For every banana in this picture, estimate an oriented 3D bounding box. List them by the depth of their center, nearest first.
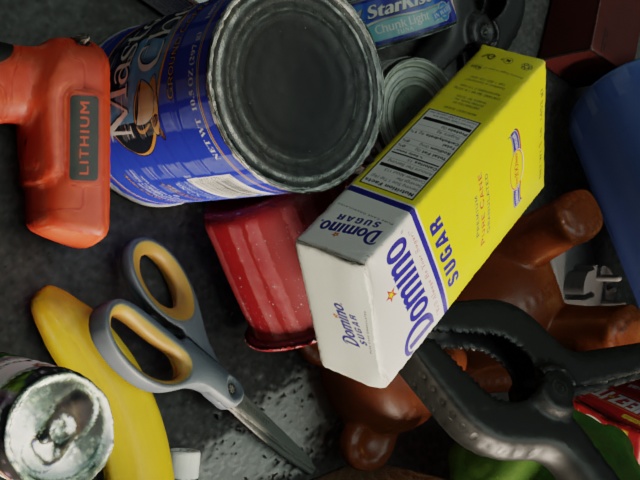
[{"bbox_3d":[-0.110,0.120,0.565,0.069,0.037,0.198,-6,93,-39],"label":"banana"}]

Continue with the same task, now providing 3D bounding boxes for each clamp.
[{"bbox_3d":[0.132,0.084,0.605,0.210,0.036,0.164,31,51,-6],"label":"clamp"},{"bbox_3d":[0.108,-0.132,0.740,0.120,0.039,0.171,32,77,-39],"label":"clamp"}]

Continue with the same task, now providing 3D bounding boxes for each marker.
[{"bbox_3d":[-0.080,0.179,0.598,0.020,0.020,0.121,6,85,-37],"label":"marker"}]

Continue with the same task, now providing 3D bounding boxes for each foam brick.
[{"bbox_3d":[0.207,-0.164,0.807,0.052,0.051,0.078,25,74,-34],"label":"foam brick"}]

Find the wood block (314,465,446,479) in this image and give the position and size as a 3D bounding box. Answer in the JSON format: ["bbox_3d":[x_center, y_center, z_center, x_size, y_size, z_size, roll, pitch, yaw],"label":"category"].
[{"bbox_3d":[0.036,0.250,0.642,0.090,0.090,0.206,-13,98,-37],"label":"wood block"}]

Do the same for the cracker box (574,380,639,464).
[{"bbox_3d":[0.272,0.173,0.817,0.213,0.072,0.164,-13,114,-37],"label":"cracker box"}]

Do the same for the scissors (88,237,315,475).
[{"bbox_3d":[-0.060,0.067,0.614,0.201,0.016,0.096,37,41,-49],"label":"scissors"}]

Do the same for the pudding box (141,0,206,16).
[{"bbox_3d":[-0.085,-0.180,0.591,0.113,0.039,0.090,31,71,-31],"label":"pudding box"}]

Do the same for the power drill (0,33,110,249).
[{"bbox_3d":[-0.192,-0.036,0.493,0.187,0.057,0.184,3,87,-38],"label":"power drill"}]

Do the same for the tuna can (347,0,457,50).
[{"bbox_3d":[0.040,-0.138,0.656,0.085,0.086,0.034,-25,106,-35],"label":"tuna can"}]

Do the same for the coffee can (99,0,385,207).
[{"bbox_3d":[-0.051,-0.071,0.550,0.102,0.141,0.103,1,88,-37],"label":"coffee can"}]

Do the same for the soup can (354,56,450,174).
[{"bbox_3d":[0.025,-0.069,0.632,0.068,0.102,0.068,1,89,-38],"label":"soup can"}]

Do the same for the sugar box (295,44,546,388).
[{"bbox_3d":[0.060,-0.015,0.554,0.176,0.048,0.093,-50,145,-33],"label":"sugar box"}]

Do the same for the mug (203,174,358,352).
[{"bbox_3d":[-0.004,0.001,0.603,0.117,0.093,0.081,-20,107,8],"label":"mug"}]

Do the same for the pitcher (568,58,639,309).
[{"bbox_3d":[0.271,-0.006,0.756,0.144,0.149,0.243,-5,57,-18],"label":"pitcher"}]
